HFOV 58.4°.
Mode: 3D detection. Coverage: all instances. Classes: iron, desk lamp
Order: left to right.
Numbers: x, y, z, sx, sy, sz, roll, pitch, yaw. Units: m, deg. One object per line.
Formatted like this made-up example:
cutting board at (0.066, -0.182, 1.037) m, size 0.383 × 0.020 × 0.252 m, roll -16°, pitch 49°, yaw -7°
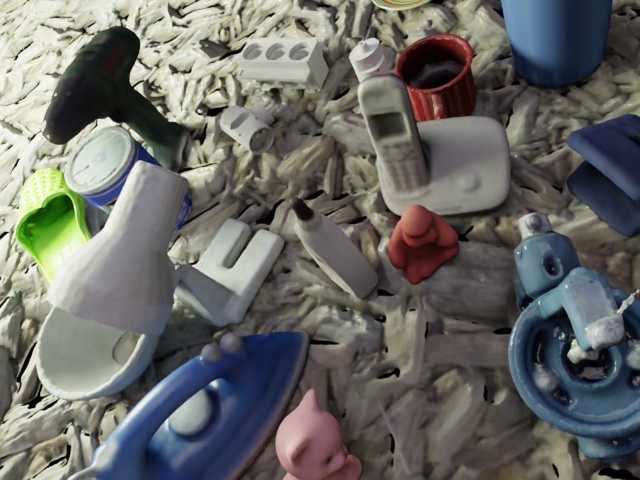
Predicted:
desk lamp at (-0.167, 0.023, 0.642) m, size 0.117 × 0.214 × 0.203 m, roll 19°, pitch 71°, yaw 31°
iron at (-0.125, 0.169, 0.584) m, size 0.258 × 0.142 × 0.118 m, roll -48°, pitch 55°, yaw -8°

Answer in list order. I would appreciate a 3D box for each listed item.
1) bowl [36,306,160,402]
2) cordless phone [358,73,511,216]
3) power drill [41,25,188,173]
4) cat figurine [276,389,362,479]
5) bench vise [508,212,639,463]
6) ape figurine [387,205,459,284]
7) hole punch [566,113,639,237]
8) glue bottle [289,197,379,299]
bowl at (-0.259, 0.124, 0.709) m, size 0.167 × 0.075 × 0.167 m, roll -11°, pitch 58°, yaw 18°
cordless phone at (0.122, -0.106, 0.609) m, size 0.147 × 0.186 × 0.094 m, roll -6°, pitch 60°, yaw 20°
power drill at (-0.279, -0.177, 0.810) m, size 0.075 × 0.209 × 0.229 m, roll -7°, pitch 59°, yaw 20°
cat figurine at (-0.017, 0.209, 0.528) m, size 0.067 × 0.118 × 0.128 m, roll 27°, pitch 75°, yaw 33°
bench vise at (0.192, 0.060, 0.461) m, size 0.121 × 0.220 × 0.207 m, roll -33°, pitch 54°, yaw 3°
ape figurine at (0.108, -0.005, 0.614) m, size 0.077 × 0.092 × 0.076 m, roll 0°, pitch 62°, yaw 24°
hole punch at (0.311, -0.078, 0.569) m, size 0.101 × 0.091 × 0.108 m, roll -35°, pitch 54°, yaw 1°
glue bottle at (0.006, 0.002, 0.604) m, size 0.077 × 0.174 × 0.037 m, roll 33°, pitch 79°, yaw 35°
